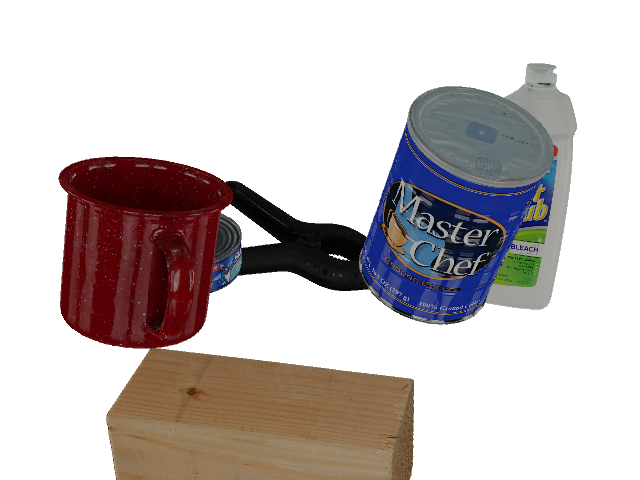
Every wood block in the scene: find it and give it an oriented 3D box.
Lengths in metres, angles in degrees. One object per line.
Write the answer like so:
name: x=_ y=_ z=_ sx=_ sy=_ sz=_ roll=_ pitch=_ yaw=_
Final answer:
wood block: x=-0.040 y=0.149 z=0.787 sx=0.206 sy=0.090 sz=0.090 roll=6 pitch=31 yaw=14

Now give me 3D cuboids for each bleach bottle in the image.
bleach bottle: x=0.207 y=-0.058 z=1.109 sx=0.103 sy=0.251 sz=0.068 roll=9 pitch=20 yaw=15

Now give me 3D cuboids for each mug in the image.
mug: x=-0.093 y=0.011 z=0.575 sx=0.093 sy=0.081 sz=0.117 roll=-2 pitch=23 yaw=-30

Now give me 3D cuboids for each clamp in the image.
clamp: x=-0.021 y=0.012 z=1.076 sx=0.210 sy=0.036 sz=0.164 roll=18 pitch=33 yaw=4

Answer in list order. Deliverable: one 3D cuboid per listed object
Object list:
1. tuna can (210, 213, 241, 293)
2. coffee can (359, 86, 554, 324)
tuna can: x=-0.108 y=0.010 z=0.895 sx=0.086 sy=0.034 sz=0.086 roll=1 pitch=33 yaw=-1
coffee can: x=0.094 y=-0.024 z=0.765 sx=0.102 sy=0.140 sz=0.103 roll=9 pitch=42 yaw=-9
